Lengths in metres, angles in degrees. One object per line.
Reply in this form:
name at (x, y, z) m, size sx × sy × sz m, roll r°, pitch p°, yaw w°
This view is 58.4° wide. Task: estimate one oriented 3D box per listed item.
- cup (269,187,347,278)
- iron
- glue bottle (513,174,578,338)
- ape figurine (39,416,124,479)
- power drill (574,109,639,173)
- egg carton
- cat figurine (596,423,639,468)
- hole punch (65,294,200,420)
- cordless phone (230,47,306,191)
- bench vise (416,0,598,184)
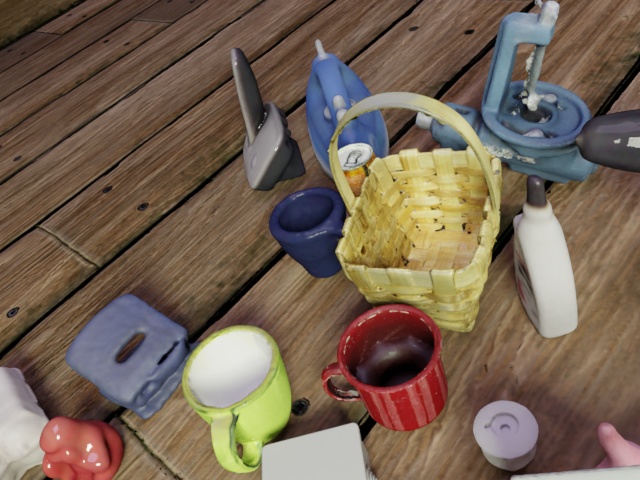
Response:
cup at (0.006, 0.002, 0.672) m, size 0.117 × 0.095 × 0.092 m, roll 22°, pitch 57°, yaw 40°
iron at (0.032, -0.184, 0.828) m, size 0.118 × 0.142 × 0.258 m, roll -19°, pitch 40°, yaw 5°
glue bottle at (0.197, 0.009, 0.514) m, size 0.037 × 0.173 × 0.078 m, roll -20°, pitch 40°, yaw 4°
ape figurine at (-0.240, 0.206, 0.564) m, size 0.077 × 0.092 × 0.076 m, roll 10°, pitch 50°, yaw 33°
power drill at (0.331, -0.024, 0.461) m, size 0.229 × 0.209 × 0.075 m, roll -7°, pitch 43°, yaw 19°
egg carton at (-0.359, 0.210, 0.633) m, size 0.107 × 0.070 × 0.149 m, roll -42°, pitch 43°, yaw -21°
cat figurine at (0.240, 0.161, 0.370) m, size 0.127 × 0.118 × 0.067 m, roll 25°, pitch 59°, yaw 42°
hole punch at (-0.204, 0.125, 0.637) m, size 0.100 × 0.091 × 0.109 m, roll 12°, pitch 51°, yaw 35°
cordless phone at (-0.097, -0.179, 0.849) m, size 0.094 × 0.185 × 0.147 m, roll -23°, pitch 40°, yaw 0°
bench vise at (0.205, -0.153, 0.653) m, size 0.207 × 0.220 × 0.121 m, roll -7°, pitch 43°, yaw 18°
